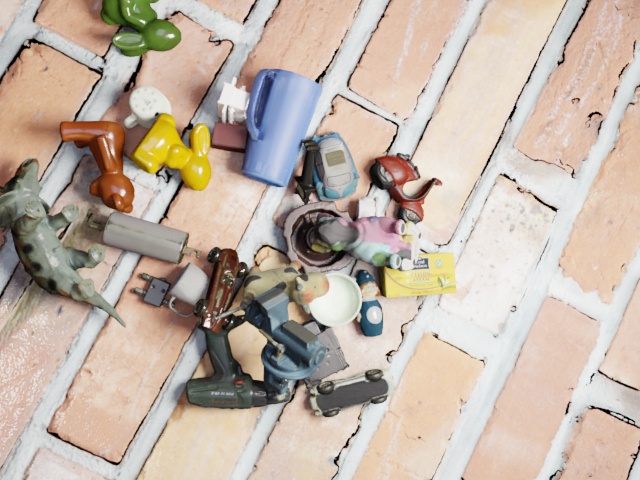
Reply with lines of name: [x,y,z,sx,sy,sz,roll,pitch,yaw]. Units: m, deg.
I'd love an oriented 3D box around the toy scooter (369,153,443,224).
toy scooter: [0.210,-0.134,1.259,0.135,0.075,0.183,-35,95,-7]

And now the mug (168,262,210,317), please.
mug: [-0.273,0.120,1.182,0.107,0.081,0.109,35,72,-14]

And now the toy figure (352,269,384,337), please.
toy figure: [0.115,0.144,1.245,0.064,0.058,0.154,-4,86,-47]

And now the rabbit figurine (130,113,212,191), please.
rabbit figurine: [-0.310,-0.186,1.190,0.173,0.122,0.162,40,74,-18]

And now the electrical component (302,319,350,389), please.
electrical component: [-0.011,0.252,1.223,0.115,0.058,0.134,-27,92,-10]

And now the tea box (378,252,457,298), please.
tea box: [0.226,0.081,1.255,0.170,0.068,0.098,-5,89,-7]

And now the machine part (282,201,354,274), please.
machine part: [-0.003,-0.004,1.235,0.179,0.056,0.179,0,87,-6]

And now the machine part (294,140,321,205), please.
machine part: [-0.029,-0.153,1.199,0.039,0.084,0.138,2,117,-18]

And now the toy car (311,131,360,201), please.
toy car: [0.033,-0.172,1.224,0.109,0.103,0.161,-13,91,-9]

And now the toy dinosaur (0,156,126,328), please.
toy dinosaur: [-0.569,0.029,1.130,0.192,0.131,0.404,-13,105,33]

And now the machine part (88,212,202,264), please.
machine part: [-0.379,-0.004,1.176,0.243,0.079,0.079,15,86,-7]

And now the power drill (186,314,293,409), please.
power drill: [-0.185,0.272,1.195,0.232,0.086,0.207,-6,96,-6]

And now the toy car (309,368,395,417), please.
toy car: [0.073,0.348,1.231,0.202,0.056,0.073,-13,95,-6]

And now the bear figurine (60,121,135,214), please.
bear figurine: [-0.469,-0.152,1.153,0.132,0.120,0.195,-3,93,-4]

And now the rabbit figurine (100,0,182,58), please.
rabbit figurine: [-0.389,-0.474,1.171,0.170,0.121,0.159,44,90,-1]

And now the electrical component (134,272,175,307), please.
electrical component: [-0.363,0.114,1.200,0.094,0.021,0.063,26,84,-5]

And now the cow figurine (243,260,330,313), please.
cow figurine: [-0.074,0.101,1.152,0.195,0.127,0.085,-7,114,17]

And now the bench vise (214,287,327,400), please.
bench vise: [-0.090,0.226,1.101,0.224,0.129,0.240,22,124,22]

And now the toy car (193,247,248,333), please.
toy car: [-0.209,0.102,1.153,0.089,0.053,0.202,37,41,-32]

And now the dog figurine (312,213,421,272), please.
dog figurine: [0.092,-0.002,1.171,0.219,0.191,0.108,10,89,29]
